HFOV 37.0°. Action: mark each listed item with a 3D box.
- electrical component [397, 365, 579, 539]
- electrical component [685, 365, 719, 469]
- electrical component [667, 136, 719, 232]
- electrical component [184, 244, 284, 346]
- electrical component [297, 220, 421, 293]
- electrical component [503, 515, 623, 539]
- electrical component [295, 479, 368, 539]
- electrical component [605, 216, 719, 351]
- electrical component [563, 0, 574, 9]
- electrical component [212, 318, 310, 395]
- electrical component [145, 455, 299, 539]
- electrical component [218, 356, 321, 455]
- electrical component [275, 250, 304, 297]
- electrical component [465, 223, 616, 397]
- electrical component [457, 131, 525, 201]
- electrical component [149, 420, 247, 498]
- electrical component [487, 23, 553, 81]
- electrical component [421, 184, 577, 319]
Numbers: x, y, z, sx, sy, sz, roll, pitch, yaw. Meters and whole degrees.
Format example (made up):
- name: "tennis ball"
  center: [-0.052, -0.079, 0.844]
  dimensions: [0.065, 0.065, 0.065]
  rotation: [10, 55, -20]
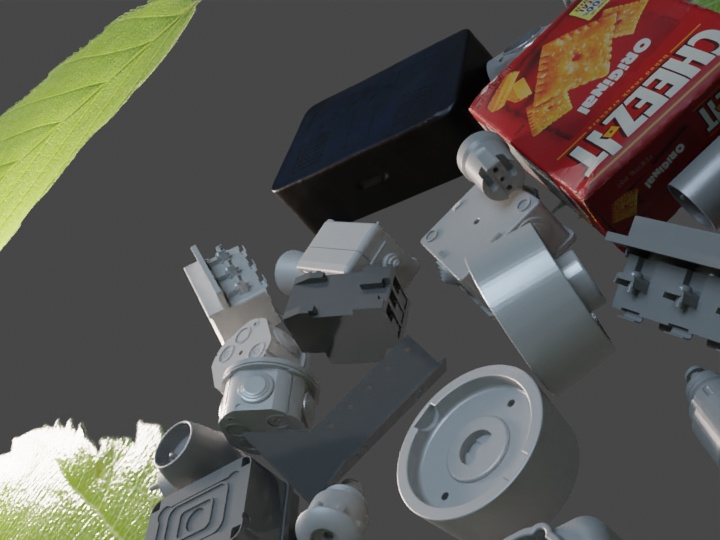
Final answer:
- name: "electrical component"
  center: [0.083, 0.120, 0.662]
  dimensions: [0.108, 0.060, 0.108]
  rotation: [-33, 32, 24]
- name: "electrical component"
  center: [0.199, 0.079, 0.582]
  dimensions: [0.040, 0.040, 0.078]
  rotation: [-40, 30, 12]
- name: "electrical component"
  center: [0.245, -0.068, 0.698]
  dimensions: [0.081, 0.043, 0.043]
  rotation: [-44, 29, 5]
- name: "electrical component"
  center: [-0.123, 0.024, 1.043]
  dimensions: [0.063, 0.078, 0.121]
  rotation: [-27, 28, -8]
- name: "electrical component"
  center: [0.000, 0.000, 0.916]
  dimensions: [0.096, 0.062, 0.061]
  rotation: [6, 59, 55]
- name: "electrical component"
  center: [0.102, 0.176, 0.571]
  dimensions: [0.095, 0.059, 0.053]
  rotation: [-34, 32, 22]
- name: "electrical component"
  center: [-0.014, 0.170, 0.750]
  dimensions: [0.048, 0.048, 0.062]
  rotation: [-30, 12, 28]
- name: "electrical component"
  center: [0.207, 0.013, 0.625]
  dimensions: [0.121, 0.079, 0.063]
  rotation: [22, 94, 59]
- name: "electrical component"
  center: [0.213, -0.243, 0.940]
  dimensions: [0.078, 0.058, 0.057]
  rotation: [-46, 32, 2]
- name: "electrical component"
  center: [-0.087, 0.086, 0.935]
  dimensions: [0.080, 0.051, 0.080]
  rotation: [-33, 32, 24]
- name: "electrical component"
  center: [-0.105, 0.201, 0.812]
  dimensions: [0.113, 0.057, 0.078]
  rotation: [-31, 33, 27]
- name: "electrical component"
  center: [-0.074, 0.109, 0.863]
  dimensions: [0.080, 0.080, 0.051]
  rotation: [-26, 41, 33]
- name: "electrical component"
  center: [-0.042, 0.004, 0.989]
  dimensions: [0.065, 0.044, 0.044]
  rotation: [1, 54, 47]
- name: "electrical component"
  center: [0.122, 0.020, 0.691]
  dimensions: [0.060, 0.108, 0.108]
  rotation: [-34, 31, 10]
- name: "electrical component"
  center: [0.099, -0.077, 0.803]
  dimensions: [0.040, 0.040, 0.046]
  rotation: [-42, 34, 9]
- name: "electrical component"
  center: [-0.137, 0.168, 0.875]
  dimensions: [0.079, 0.077, 0.044]
  rotation: [-32, 33, 26]
- name: "electrical component"
  center: [0.150, -0.177, 0.942]
  dimensions: [0.077, 0.044, 0.079]
  rotation: [-27, 16, 31]
- name: "electrical component"
  center: [0.103, -0.023, 0.824]
  dimensions: [0.099, 0.048, 0.099]
  rotation: [-45, 29, 3]
